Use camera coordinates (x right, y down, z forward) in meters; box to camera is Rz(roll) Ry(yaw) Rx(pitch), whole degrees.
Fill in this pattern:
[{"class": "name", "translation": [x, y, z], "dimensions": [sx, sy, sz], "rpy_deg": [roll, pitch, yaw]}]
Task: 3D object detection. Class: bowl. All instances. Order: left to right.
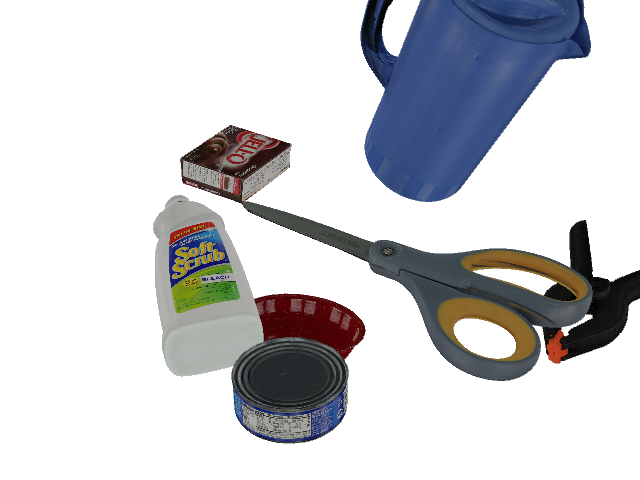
[{"class": "bowl", "translation": [-0.027, 0.125, 1.336], "dimensions": [0.162, 0.055, 0.162], "rpy_deg": [6, 22, -2]}]

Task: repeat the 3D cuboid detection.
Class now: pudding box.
[{"class": "pudding box", "translation": [-0.101, -0.094, 1.287], "dimensions": [0.090, 0.039, 0.113], "rpy_deg": [18, 38, 24]}]

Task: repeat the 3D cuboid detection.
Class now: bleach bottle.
[{"class": "bleach bottle", "translation": [-0.135, 0.032, 1.120], "dimensions": [0.102, 0.068, 0.251], "rpy_deg": [-11, 37, -12]}]

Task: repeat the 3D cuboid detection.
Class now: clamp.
[{"class": "clamp", "translation": [0.254, 0.045, 1.012], "dimensions": [0.171, 0.039, 0.120], "rpy_deg": [-36, 42, -27]}]

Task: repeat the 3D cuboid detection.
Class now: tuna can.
[{"class": "tuna can", "translation": [-0.022, 0.110, 0.786], "dimensions": [0.086, 0.034, 0.086], "rpy_deg": [-1, 31, 0]}]

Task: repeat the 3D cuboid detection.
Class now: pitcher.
[{"class": "pitcher", "translation": [0.116, -0.151, 0.965], "dimensions": [0.144, 0.149, 0.243], "rpy_deg": [-7, -31, -24]}]

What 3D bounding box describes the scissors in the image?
[{"class": "scissors", "translation": [0.037, 0.023, 0.558], "dimensions": [0.202, 0.016, 0.096], "rpy_deg": [10, 41, 15]}]
